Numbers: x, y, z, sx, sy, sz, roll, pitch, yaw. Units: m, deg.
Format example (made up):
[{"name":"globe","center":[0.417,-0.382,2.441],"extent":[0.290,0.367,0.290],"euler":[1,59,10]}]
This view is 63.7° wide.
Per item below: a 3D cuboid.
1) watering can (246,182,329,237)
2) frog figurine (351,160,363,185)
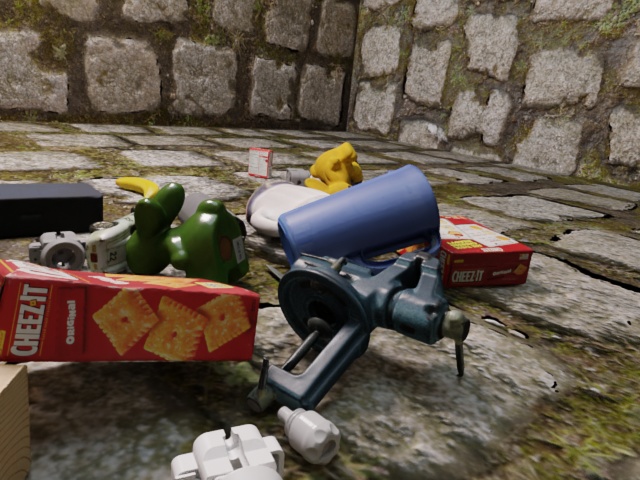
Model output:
[{"name":"watering can","center":[0.003,-0.051,1.022],"extent":[0.349,0.103,0.226],"euler":[-8,21,-39]},{"name":"frog figurine","center":[0.040,-0.178,1.516],"extent":[0.158,0.122,0.140],"euler":[-27,13,21]}]
